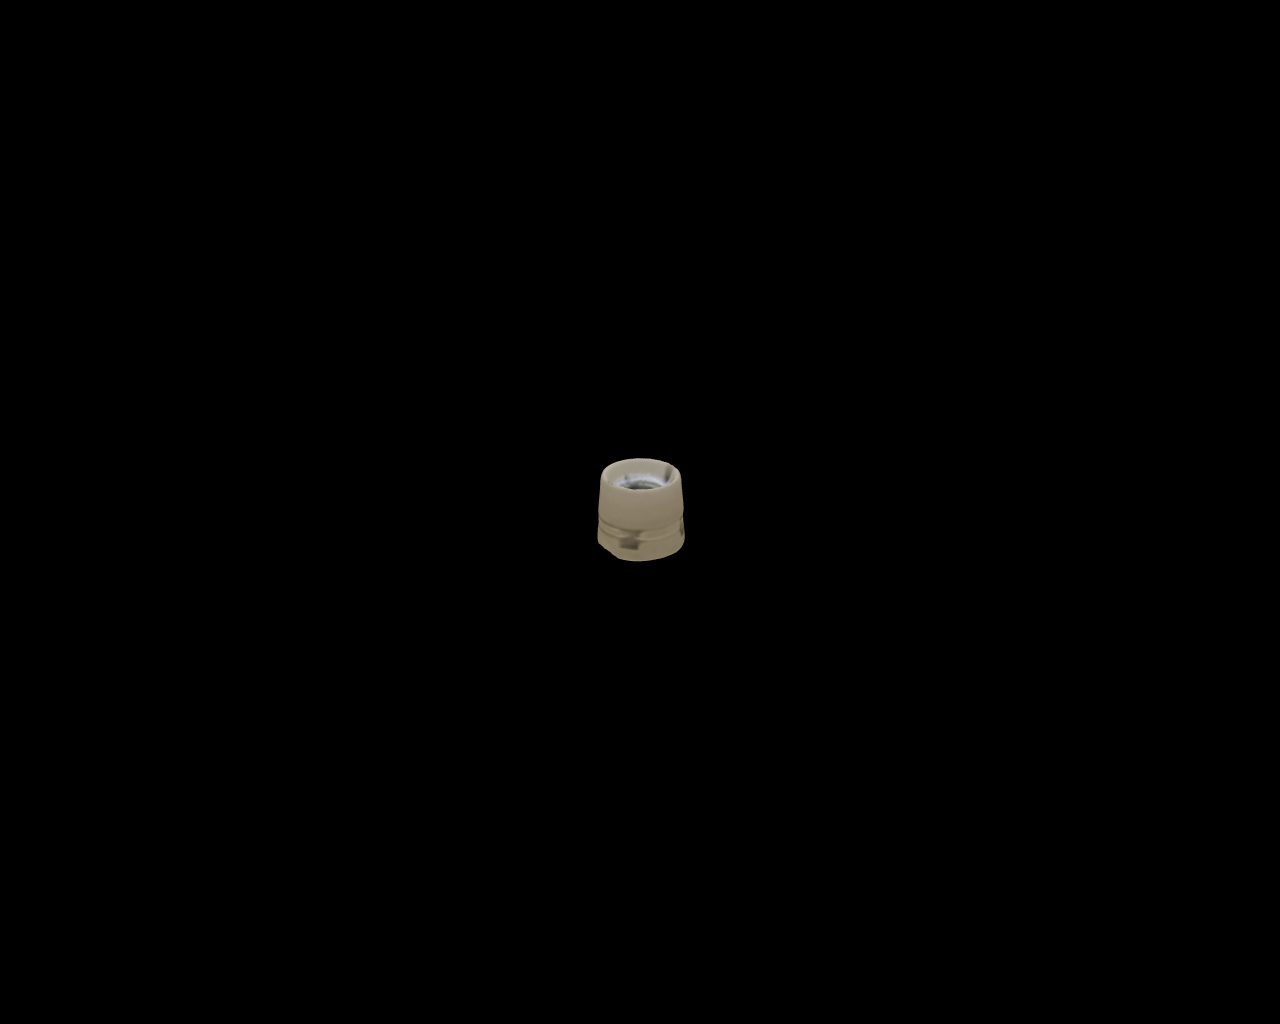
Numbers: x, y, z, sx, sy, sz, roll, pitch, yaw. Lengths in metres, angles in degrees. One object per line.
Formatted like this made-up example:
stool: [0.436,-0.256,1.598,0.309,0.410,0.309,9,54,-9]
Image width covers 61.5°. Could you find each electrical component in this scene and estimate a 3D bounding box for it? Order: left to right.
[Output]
electrical component: [0.001,-0.003,0.650,0.055,0.047,0.055,0,27,0]
